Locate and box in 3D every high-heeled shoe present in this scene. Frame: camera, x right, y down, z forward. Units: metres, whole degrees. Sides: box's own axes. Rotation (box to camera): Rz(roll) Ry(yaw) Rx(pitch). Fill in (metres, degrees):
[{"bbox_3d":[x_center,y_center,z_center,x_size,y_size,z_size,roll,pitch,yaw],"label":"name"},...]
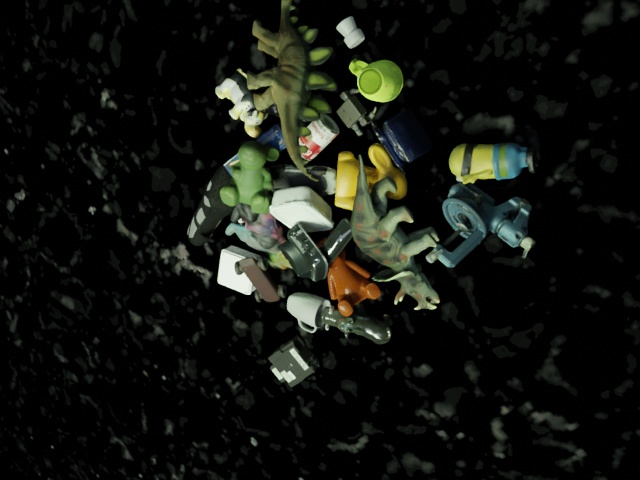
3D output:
[{"bbox_3d":[-0.317,-0.099,1.528,0.145,0.086,0.248,21,99,50],"label":"high-heeled shoe"}]

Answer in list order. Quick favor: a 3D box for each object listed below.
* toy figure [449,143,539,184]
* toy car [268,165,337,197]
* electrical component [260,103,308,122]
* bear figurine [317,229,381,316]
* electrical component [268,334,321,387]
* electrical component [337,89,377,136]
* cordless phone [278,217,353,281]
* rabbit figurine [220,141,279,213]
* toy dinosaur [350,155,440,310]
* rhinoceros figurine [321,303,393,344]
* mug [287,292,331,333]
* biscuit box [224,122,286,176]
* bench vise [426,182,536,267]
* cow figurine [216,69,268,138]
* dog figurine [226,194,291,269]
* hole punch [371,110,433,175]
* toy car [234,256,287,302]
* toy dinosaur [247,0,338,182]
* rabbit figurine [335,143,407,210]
[{"bbox_3d":[0.374,-0.173,1.166,0.180,0.082,0.089,-5,93,30],"label":"toy figure"},{"bbox_3d":[-0.049,-0.153,1.379,0.202,0.056,0.073,6,116,24],"label":"toy car"},{"bbox_3d":[-0.082,-0.326,1.325,0.119,0.075,0.047,18,114,23],"label":"electrical component"},{"bbox_3d":[0.056,0.076,1.370,0.120,0.132,0.195,-29,98,-1],"label":"bear figurine"},{"bbox_3d":[-0.082,0.355,1.559,0.134,0.058,0.115,-38,87,30],"label":"electrical component"},{"bbox_3d":[0.086,-0.308,1.275,0.102,0.045,0.078,50,148,5],"label":"electrical component"},{"bbox_3d":[-0.003,-0.004,1.322,0.184,0.088,0.147,-50,57,21],"label":"cordless phone"},{"bbox_3d":[-0.154,-0.172,1.297,0.121,0.159,0.170,21,140,5],"label":"rabbit figurine"},{"bbox_3d":[0.147,-0.009,1.243,0.192,0.131,0.404,-36,113,19],"label":"toy dinosaur"},{"bbox_3d":[0.096,0.221,1.405,0.190,0.112,0.073,19,116,9],"label":"rhinoceros figurine"},{"bbox_3d":[-0.036,0.195,1.479,0.107,0.081,0.109,21,121,29],"label":"mug"},{"bbox_3d":[-0.155,-0.228,1.397,0.203,0.063,0.059,-32,94,30],"label":"biscuit box"},{"bbox_3d":[0.338,-0.016,1.171,0.224,0.240,0.128,46,163,15],"label":"bench vise"},{"bbox_3d":[-0.184,-0.347,1.368,0.098,0.068,0.167,-37,85,23],"label":"cow figurine"},{"bbox_3d":[-0.126,-0.018,1.426,0.219,0.108,0.191,34,131,6],"label":"dog figurine"},{"bbox_3d":[0.189,-0.228,1.216,0.092,0.116,0.142,-30,93,21],"label":"hole punch"},{"bbox_3d":[-0.160,0.104,1.467,0.089,0.053,0.201,-11,138,17],"label":"toy car"},{"bbox_3d":[-0.064,-0.360,1.233,0.199,0.105,0.471,-1,82,10],"label":"toy dinosaur"},{"bbox_3d":[0.126,-0.149,1.285,0.173,0.122,0.162,10,102,7],"label":"rabbit figurine"}]
